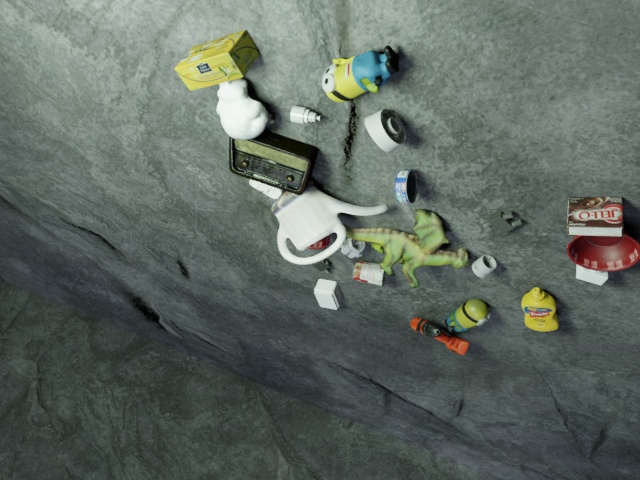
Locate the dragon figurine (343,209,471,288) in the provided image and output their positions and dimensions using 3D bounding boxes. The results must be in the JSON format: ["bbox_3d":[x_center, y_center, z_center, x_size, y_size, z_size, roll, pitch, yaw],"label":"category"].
[{"bbox_3d":[0.252,-0.008,1.482,0.408,0.125,0.238,30,128,-11],"label":"dragon figurine"}]

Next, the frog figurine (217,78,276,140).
[{"bbox_3d":[-0.199,-0.325,1.259,0.138,0.124,0.156,25,163,33],"label":"frog figurine"}]

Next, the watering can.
[{"bbox_3d":[0.004,-0.074,1.467,0.344,0.105,0.224,-34,90,20],"label":"watering can"}]
